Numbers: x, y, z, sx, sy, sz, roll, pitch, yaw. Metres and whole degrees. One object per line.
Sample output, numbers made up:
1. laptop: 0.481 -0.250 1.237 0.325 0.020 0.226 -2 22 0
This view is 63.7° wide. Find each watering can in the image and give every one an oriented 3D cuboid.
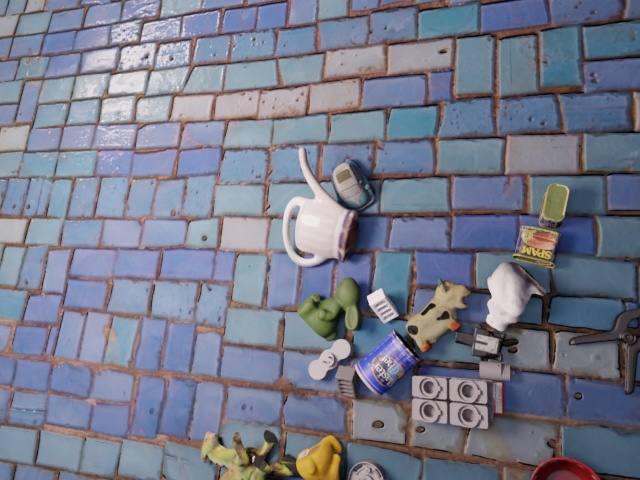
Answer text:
1. watering can: 0.004 -0.073 1.451 0.225 0.105 0.342 15 111 16

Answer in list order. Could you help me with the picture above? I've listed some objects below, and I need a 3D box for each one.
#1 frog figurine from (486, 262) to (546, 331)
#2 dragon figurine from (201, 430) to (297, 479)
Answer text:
1. frog figurine: 0.459 0.138 1.277 0.158 0.121 0.140 -46 34 13
2. dragon figurine: -0.182 0.666 1.386 0.415 0.122 0.240 44 110 25
